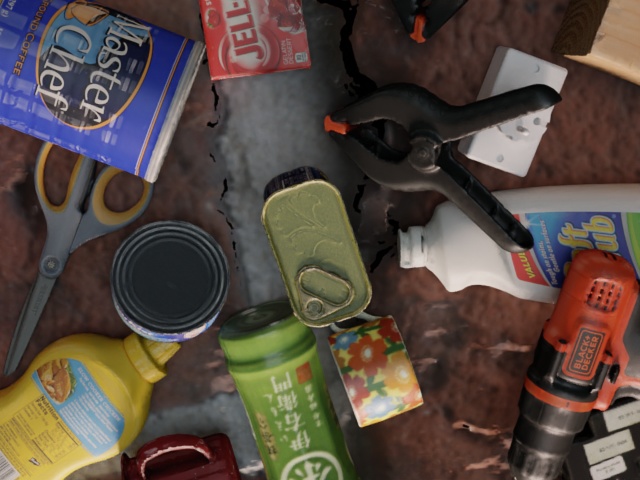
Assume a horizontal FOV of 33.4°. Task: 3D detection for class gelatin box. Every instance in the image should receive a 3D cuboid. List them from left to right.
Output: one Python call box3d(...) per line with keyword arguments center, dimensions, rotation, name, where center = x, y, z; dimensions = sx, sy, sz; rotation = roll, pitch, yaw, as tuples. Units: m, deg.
box3d(center=(-0.048, -0.162, 0.757), dimensions=(0.073, 0.030, 0.089), rotation=(-7, 103, -2), name="gelatin box")

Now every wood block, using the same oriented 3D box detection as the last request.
box3d(center=(0.284, -0.138, 0.756), dimensions=(0.206, 0.090, 0.091), rotation=(19, 100, -8), name="wood block")

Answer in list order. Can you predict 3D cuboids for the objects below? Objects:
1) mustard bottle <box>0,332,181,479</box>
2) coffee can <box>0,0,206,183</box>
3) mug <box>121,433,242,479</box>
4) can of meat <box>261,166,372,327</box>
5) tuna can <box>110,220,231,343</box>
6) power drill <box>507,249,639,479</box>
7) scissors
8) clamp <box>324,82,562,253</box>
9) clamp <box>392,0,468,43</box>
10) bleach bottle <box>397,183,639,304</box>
box3d(center=(-0.186, 0.126, 0.799), dimensions=(0.191, 0.058, 0.096), rotation=(-34, 98, 4), name="mustard bottle")
box3d(center=(-0.160, -0.111, 0.724), dimensions=(0.140, 0.103, 0.103), rotation=(21, 100, -8), name="coffee can")
box3d(center=(-0.100, 0.186, 0.799), dimensions=(0.081, 0.093, 0.117), rotation=(-16, 128, -6), name="mug")
box3d(center=(-0.005, 0.001, 0.770), dimensions=(0.057, 0.084, 0.102), rotation=(-19, 103, 0), name="can of meat")
box3d(center=(-0.109, 0.031, 0.776), dimensions=(0.086, 0.034, 0.086), rotation=(3, 72, -9), name="tuna can")
box3d(center=(0.241, 0.112, 0.767), dimensions=(0.187, 0.057, 0.184), rotation=(14, 107, -5), name="power drill")
box3d(center=(-0.179, 0.013, 0.795), dimensions=(0.096, 0.016, 0.202), rotation=(8, 102, -6), name="scissors")
box3d(center=(0.084, -0.056, 0.751), dimensions=(0.172, 0.039, 0.120), rotation=(11, 110, 31), name="clamp")
box3d(center=(0.089, -0.231, 0.706), dimensions=(0.165, 0.036, 0.210), rotation=(12, 126, 22), name="clamp")
box3d(center=(0.184, 0.010, 0.798), dimensions=(0.251, 0.068, 0.102), rotation=(-2, 103, -1), name="bleach bottle")
